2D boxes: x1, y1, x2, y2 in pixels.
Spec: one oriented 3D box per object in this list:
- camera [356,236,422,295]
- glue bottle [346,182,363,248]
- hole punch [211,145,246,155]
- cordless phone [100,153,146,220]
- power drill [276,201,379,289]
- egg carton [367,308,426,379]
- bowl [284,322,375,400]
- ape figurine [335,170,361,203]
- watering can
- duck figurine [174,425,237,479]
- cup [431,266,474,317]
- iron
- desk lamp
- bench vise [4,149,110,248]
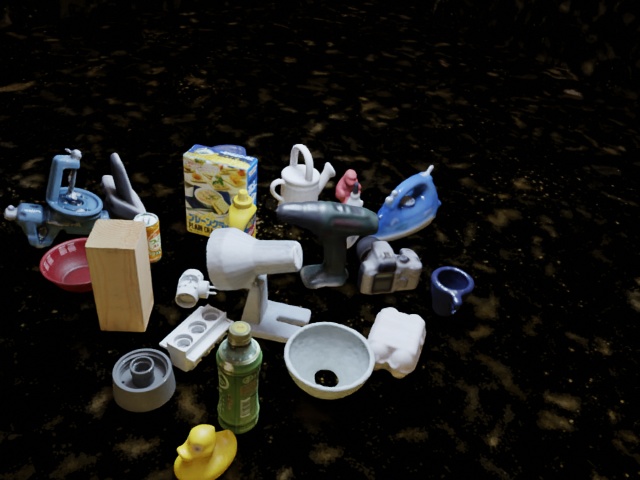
[{"bbox_3d":[0.147,0.044,1.318,0.143,0.101,0.136,-4,37,-15],"label":"camera"},{"bbox_3d":[0.079,-0.066,1.395,0.037,0.173,0.078,22,39,20],"label":"glue bottle"},{"bbox_3d":[-0.253,-0.206,1.600,0.109,0.091,0.101,-4,37,-15],"label":"hole punch"},{"bbox_3d":[-0.485,-0.142,1.392,0.094,0.185,0.147,-16,42,-28],"label":"cordless phone"},{"bbox_3d":[0.012,0.004,1.257,0.230,0.208,0.075,-6,38,-16],"label":"power drill"},{"bbox_3d":[0.149,0.201,1.130,0.107,0.069,0.150,15,37,12],"label":"egg carton"},{"bbox_3d":[0.015,0.235,1.056,0.167,0.075,0.167,5,36,-3],"label":"bowl"},{"bbox_3d":[0.079,-0.150,1.578,0.078,0.092,0.076,-7,38,-18],"label":"ape figurine"},{"bbox_3d":[-0.045,-0.159,1.482,0.100,0.194,0.173,30,42,28],"label":"watering can"},{"bbox_3d":[-0.179,0.323,0.894,0.105,0.086,0.077,-22,45,-34],"label":"duck figurine"},{"bbox_3d":[0.279,0.128,1.230,0.091,0.095,0.117,4,36,-3],"label":"cup"},{"bbox_3d":[0.217,-0.098,1.488,0.118,0.141,0.259,31,42,29],"label":"iron"},{"bbox_3d":[-0.116,0.082,1.125,0.203,0.214,0.118,10,36,5],"label":"desk lamp"},{"bbox_3d":[-0.584,-0.089,1.274,0.208,0.220,0.121,-26,47,-36],"label":"bench vise"}]
